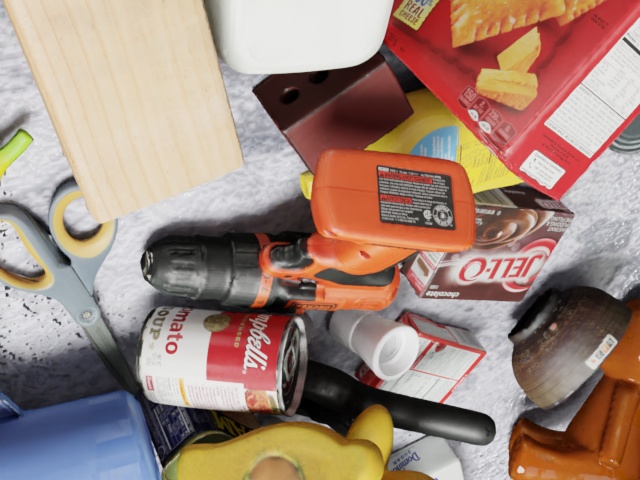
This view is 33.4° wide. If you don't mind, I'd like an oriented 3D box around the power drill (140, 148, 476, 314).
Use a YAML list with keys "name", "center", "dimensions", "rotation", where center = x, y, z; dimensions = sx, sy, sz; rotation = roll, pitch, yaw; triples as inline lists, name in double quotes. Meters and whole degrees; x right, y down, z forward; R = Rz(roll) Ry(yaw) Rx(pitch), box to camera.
- name: "power drill"
  center: [-0.004, 0.001, 0.673]
  dimensions: [0.184, 0.057, 0.188]
  rotation: [3, 163, -24]

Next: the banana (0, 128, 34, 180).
- name: "banana"
  center: [-0.257, -0.042, 0.568]
  dimensions: [0.197, 0.037, 0.070]
  rotation: [5, 105, -35]

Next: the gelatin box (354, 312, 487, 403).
- name: "gelatin box"
  center: [0.083, 0.102, 0.886]
  dimensions: [0.089, 0.030, 0.073]
  rotation: [19, 117, -39]

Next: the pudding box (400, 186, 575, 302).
- name: "pudding box"
  center: [0.129, 0.003, 0.820]
  dimensions: [0.113, 0.039, 0.090]
  rotation: [5, 124, -33]

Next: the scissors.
- name: "scissors"
  center: [-0.144, 0.031, 0.705]
  dimensions: [0.096, 0.016, 0.201]
  rotation: [-37, 136, 3]

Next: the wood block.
- name: "wood block"
  center: [-0.113, -0.122, 0.540]
  dimensions: [0.090, 0.091, 0.206]
  rotation: [-23, 135, -11]

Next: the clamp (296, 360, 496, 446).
- name: "clamp"
  center: [0.019, 0.122, 0.813]
  dimensions: [0.209, 0.036, 0.165]
  rotation: [28, 154, -35]

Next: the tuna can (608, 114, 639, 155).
- name: "tuna can"
  center: [0.235, -0.108, 0.791]
  dimensions: [0.086, 0.034, 0.086]
  rotation: [-16, 133, -18]

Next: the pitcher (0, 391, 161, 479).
- name: "pitcher"
  center: [-0.228, 0.168, 0.686]
  dimensions: [0.242, 0.145, 0.149]
  rotation: [-14, 140, -14]

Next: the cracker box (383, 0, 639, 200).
- name: "cracker box"
  center: [0.144, -0.157, 0.605]
  dimensions: [0.072, 0.164, 0.214]
  rotation: [24, 112, -43]

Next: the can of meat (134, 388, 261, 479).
- name: "can of meat"
  center: [-0.083, 0.143, 0.787]
  dimensions: [0.057, 0.084, 0.102]
  rotation: [-43, 135, 9]

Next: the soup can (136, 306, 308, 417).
- name: "soup can"
  center: [-0.065, 0.081, 0.725]
  dimensions: [0.102, 0.068, 0.068]
  rotation: [4, 135, 14]

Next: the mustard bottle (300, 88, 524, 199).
- name: "mustard bottle"
  center: [0.077, -0.062, 0.722]
  dimensions: [0.191, 0.058, 0.096]
  rotation: [-18, 145, -16]

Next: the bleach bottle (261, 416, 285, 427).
- name: "bleach bottle"
  center: [-0.108, 0.243, 0.875]
  dimensions: [0.102, 0.068, 0.251]
  rotation: [24, 110, -41]

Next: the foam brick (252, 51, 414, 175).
- name: "foam brick"
  center: [0.009, -0.087, 0.667]
  dimensions: [0.078, 0.053, 0.051]
  rotation: [-35, 136, 1]

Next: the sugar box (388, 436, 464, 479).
- name: "sugar box"
  center: [0.096, 0.264, 1.021]
  dimensions: [0.093, 0.048, 0.176]
  rotation: [-24, 131, -9]
